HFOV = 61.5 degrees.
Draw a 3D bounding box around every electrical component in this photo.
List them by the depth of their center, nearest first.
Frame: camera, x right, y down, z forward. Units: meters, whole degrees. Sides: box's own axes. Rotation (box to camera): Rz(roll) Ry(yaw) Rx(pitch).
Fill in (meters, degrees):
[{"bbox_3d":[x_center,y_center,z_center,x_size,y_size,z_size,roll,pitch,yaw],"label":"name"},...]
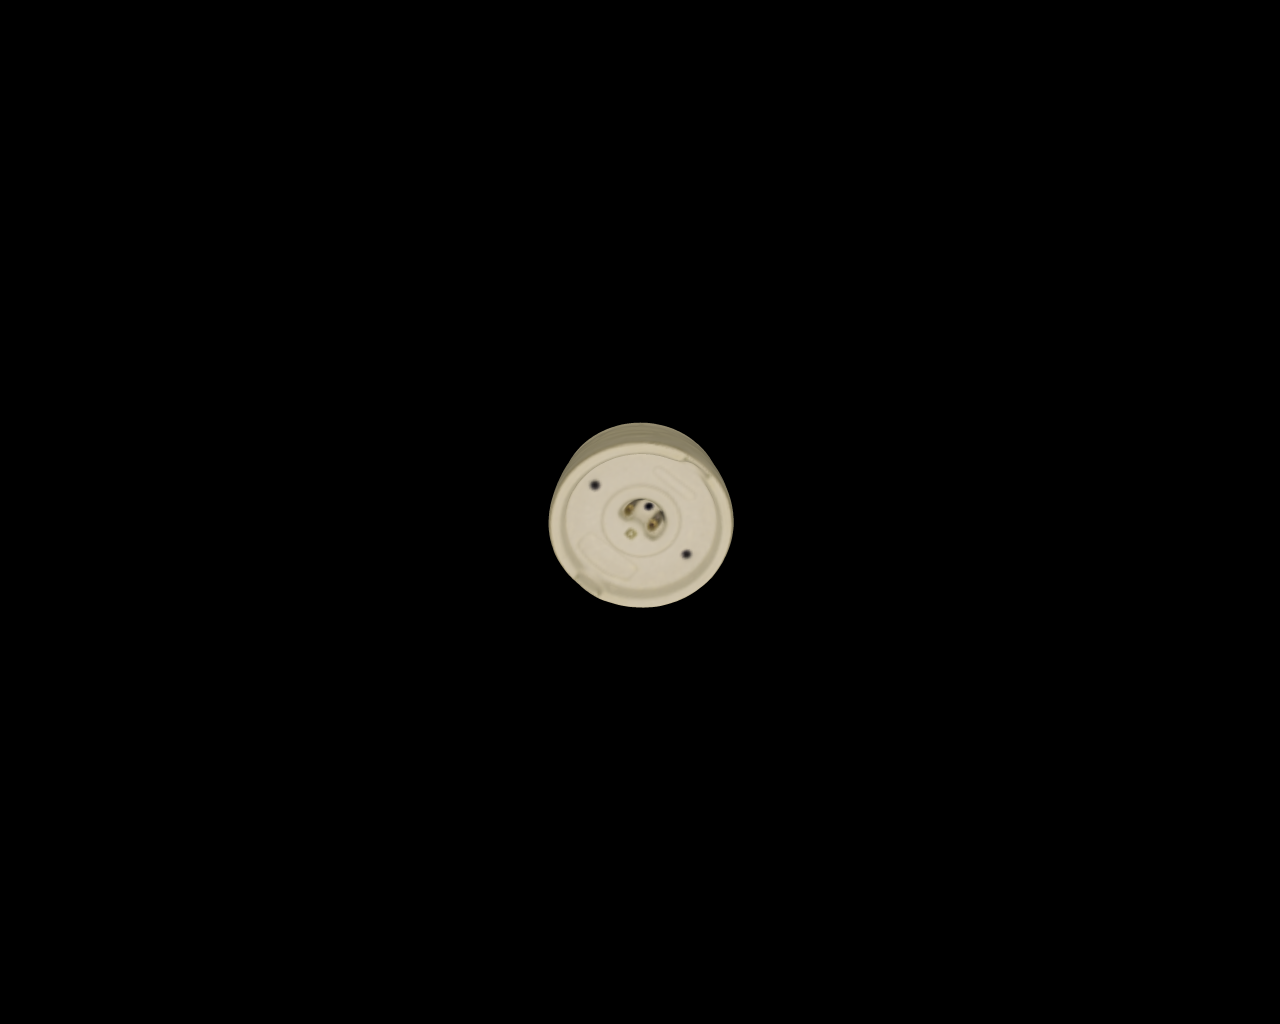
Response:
[{"bbox_3d":[0.001,-0.003,0.650,0.108,0.108,0.060,0,24,0],"label":"electrical component"}]
